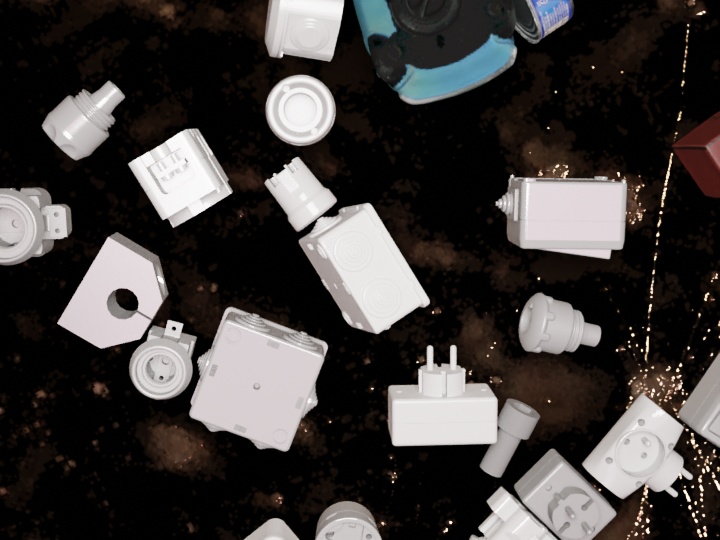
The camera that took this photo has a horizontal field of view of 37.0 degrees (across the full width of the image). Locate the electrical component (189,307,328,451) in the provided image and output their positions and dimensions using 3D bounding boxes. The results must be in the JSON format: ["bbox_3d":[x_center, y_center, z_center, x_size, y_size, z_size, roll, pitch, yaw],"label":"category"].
[{"bbox_3d":[-0.081,0.087,0.855,0.100,0.048,0.099,21,96,-5],"label":"electrical component"}]

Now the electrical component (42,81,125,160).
[{"bbox_3d":[-0.208,-0.117,0.824,0.062,0.043,0.043,-43,98,2],"label":"electrical component"}]

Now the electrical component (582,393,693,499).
[{"bbox_3d":[0.237,0.155,0.882,0.079,0.044,0.077,38,95,-8],"label":"electrical component"}]

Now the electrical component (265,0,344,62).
[{"bbox_3d":[-0.042,-0.196,0.804,0.051,0.080,0.080,7,97,-9],"label":"electrical component"}]

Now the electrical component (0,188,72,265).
[{"bbox_3d":[-0.267,-0.035,0.825,0.078,0.057,0.058,-2,98,-3],"label":"electrical component"}]

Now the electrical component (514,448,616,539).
[{"bbox_3d":[0.169,0.192,0.867,0.066,0.076,0.047,44,94,-7],"label":"electrical component"}]

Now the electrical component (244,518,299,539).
[{"bbox_3d":[-0.087,0.269,0.875,0.113,0.057,0.078,-39,98,3],"label":"electrical component"}]

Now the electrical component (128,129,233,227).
[{"bbox_3d":[-0.133,-0.070,0.810,0.050,0.089,0.055,-31,98,1],"label":"electrical component"}]

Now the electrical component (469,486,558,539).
[{"bbox_3d":[0.125,0.225,0.880,0.078,0.058,0.057,44,91,-8],"label":"electrical component"}]

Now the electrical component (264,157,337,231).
[{"bbox_3d":[-0.047,-0.060,0.842,0.040,0.040,0.046,-38,91,3],"label":"electrical component"}]

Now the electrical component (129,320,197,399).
[{"bbox_3d":[-0.154,0.074,0.846,0.048,0.055,0.066,15,97,-5],"label":"electrical component"}]

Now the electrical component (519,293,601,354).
[{"bbox_3d":[0.162,0.047,0.865,0.062,0.048,0.048,13,97,-11],"label":"electrical component"}]

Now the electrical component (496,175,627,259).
[{"bbox_3d":[0.154,-0.042,0.842,0.096,0.061,0.061,1,98,-3],"label":"electrical component"}]

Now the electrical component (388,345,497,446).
[{"bbox_3d":[0.066,0.097,0.864,0.083,0.047,0.075,-1,98,-3],"label":"electrical component"}]

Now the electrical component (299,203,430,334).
[{"bbox_3d":[0.000,0.000,0.823,0.048,0.100,0.099,-33,98,-11],"label":"electrical component"}]

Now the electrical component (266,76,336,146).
[{"bbox_3d":[-0.046,-0.123,0.829,0.055,0.047,0.055,0,98,-3],"label":"electrical component"}]

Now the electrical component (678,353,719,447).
[{"bbox_3d":[0.316,0.103,0.871,0.062,0.061,0.096,32,95,-7],"label":"electrical component"}]

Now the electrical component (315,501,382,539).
[{"bbox_3d":[-0.010,0.220,0.877,0.055,0.047,0.055,0,98,-3],"label":"electrical component"}]
